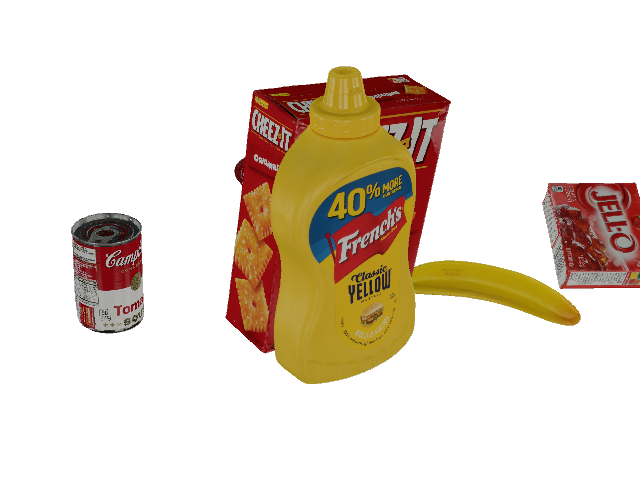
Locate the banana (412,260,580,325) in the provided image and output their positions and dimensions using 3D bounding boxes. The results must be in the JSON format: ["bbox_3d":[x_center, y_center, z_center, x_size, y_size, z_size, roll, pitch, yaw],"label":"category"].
[{"bbox_3d":[0.169,0.053,1.103,0.198,0.037,0.069,7,41,12],"label":"banana"}]

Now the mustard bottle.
[{"bbox_3d":[0.015,-0.012,0.645,0.096,0.192,0.058,-20,34,-30],"label":"mustard bottle"}]

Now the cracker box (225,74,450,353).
[{"bbox_3d":[0.014,-0.024,0.907,0.163,0.214,0.072,-12,35,-36],"label":"cracker box"}]

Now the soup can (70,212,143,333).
[{"bbox_3d":[-0.211,0.033,1.062,0.068,0.102,0.068,2,27,-1],"label":"soup can"}]

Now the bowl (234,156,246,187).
[{"bbox_3d":[-0.024,-0.054,1.264,0.162,0.055,0.162,6,26,-3],"label":"bowl"}]

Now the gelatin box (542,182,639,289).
[{"bbox_3d":[0.220,-0.005,0.841,0.073,0.089,0.030,0,-36,-3],"label":"gelatin box"}]
